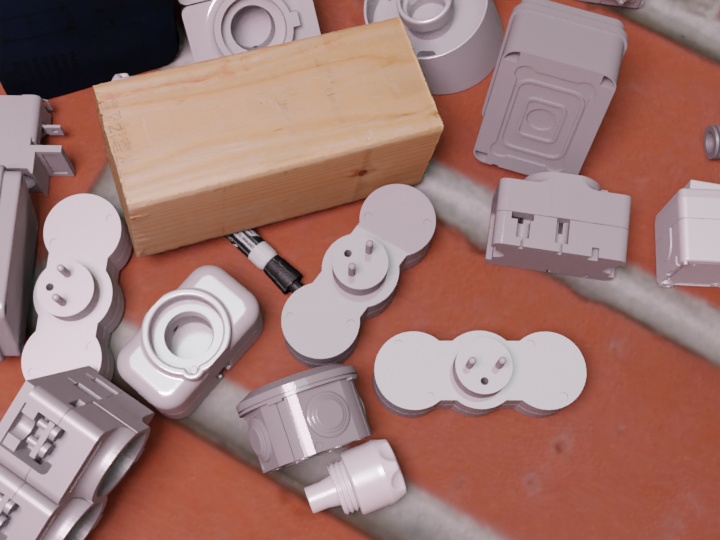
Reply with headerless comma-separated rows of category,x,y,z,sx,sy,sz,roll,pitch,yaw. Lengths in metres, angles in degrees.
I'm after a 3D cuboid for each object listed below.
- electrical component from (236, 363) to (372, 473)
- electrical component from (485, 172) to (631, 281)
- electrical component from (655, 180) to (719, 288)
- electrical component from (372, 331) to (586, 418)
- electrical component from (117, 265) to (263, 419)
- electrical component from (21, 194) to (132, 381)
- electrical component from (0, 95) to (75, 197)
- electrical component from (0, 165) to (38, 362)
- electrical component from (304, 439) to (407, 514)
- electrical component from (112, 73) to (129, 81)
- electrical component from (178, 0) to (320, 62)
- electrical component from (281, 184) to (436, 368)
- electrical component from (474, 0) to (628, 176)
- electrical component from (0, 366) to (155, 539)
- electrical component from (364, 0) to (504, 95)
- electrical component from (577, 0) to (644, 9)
electrical component,-0.035,0.094,0.686,0.080,0.080,0.051,-18,80,-6
electrical component,0.136,-0.032,0.740,0.089,0.050,0.055,8,74,1
electrical component,0.257,-0.023,0.735,0.096,0.061,0.061,3,74,-1
electrical component,0.078,0.065,0.699,0.138,0.073,0.052,0,74,-1
electrical component,-0.111,0.047,0.707,0.054,0.059,0.095,39,77,9
electrical component,-0.188,0.016,0.704,0.052,0.073,0.138,5,76,1
electrical component,-0.243,-0.088,0.753,0.081,0.042,0.063,1,70,-2
electrical component,-0.249,-0.004,0.699,0.057,0.078,0.113,1,62,-6
electrical component,-0.004,0.137,0.693,0.062,0.043,0.043,-21,76,-6
electrical component,-0.144,-0.118,0.762,0.062,0.048,0.048,-10,74,-11
electrical component,-0.089,-0.218,0.745,0.089,0.061,0.150,-16,109,-6
electrical component,0.000,0.000,0.716,0.052,0.073,0.138,36,76,8
electrical component,0.128,-0.121,0.731,0.078,0.113,0.057,16,56,3
electrical component,-0.193,0.140,0.642,0.062,0.089,0.150,33,95,7
electrical component,0.053,-0.182,0.787,0.099,0.064,0.099,-4,72,12
electrical component,0.187,-0.240,0.795,0.061,0.061,0.096,8,74,1
